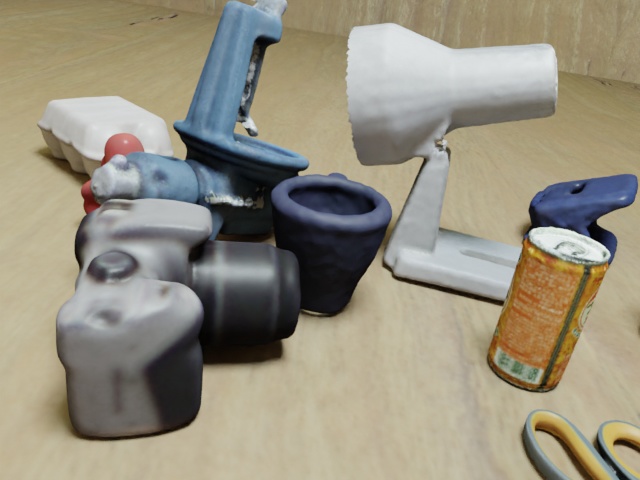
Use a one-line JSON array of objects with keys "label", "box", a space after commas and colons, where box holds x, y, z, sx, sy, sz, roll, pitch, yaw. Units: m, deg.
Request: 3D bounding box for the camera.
[{"label": "camera", "box": [-0.080, 0.033, 0.358, 0.137, 0.101, 0.143, 2, 27, -14]}]

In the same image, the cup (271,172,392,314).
[{"label": "cup", "box": [0.004, 0.002, 0.457, 0.091, 0.095, 0.118, 9, 26, 0]}]

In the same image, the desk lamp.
[{"label": "desk lamp", "box": [0.112, -0.075, 0.513, 0.203, 0.213, 0.118, 13, 26, 9]}]

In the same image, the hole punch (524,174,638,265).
[{"label": "hole punch", "box": [0.286, -0.036, 0.631, 0.100, 0.091, 0.109, 20, 28, 22]}]

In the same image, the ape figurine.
[{"label": "ape figurine", "box": [-0.171, -0.051, 0.509, 0.078, 0.092, 0.076, 0, 27, -17]}]

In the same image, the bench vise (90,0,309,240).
[{"label": "bench vise", "box": [-0.077, -0.085, 0.463, 0.121, 0.220, 0.208, 15, 27, 12]}]

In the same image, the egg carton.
[{"label": "egg carton", "box": [-0.237, -0.113, 0.639, 0.149, 0.069, 0.107, 29, 32, 34]}]
